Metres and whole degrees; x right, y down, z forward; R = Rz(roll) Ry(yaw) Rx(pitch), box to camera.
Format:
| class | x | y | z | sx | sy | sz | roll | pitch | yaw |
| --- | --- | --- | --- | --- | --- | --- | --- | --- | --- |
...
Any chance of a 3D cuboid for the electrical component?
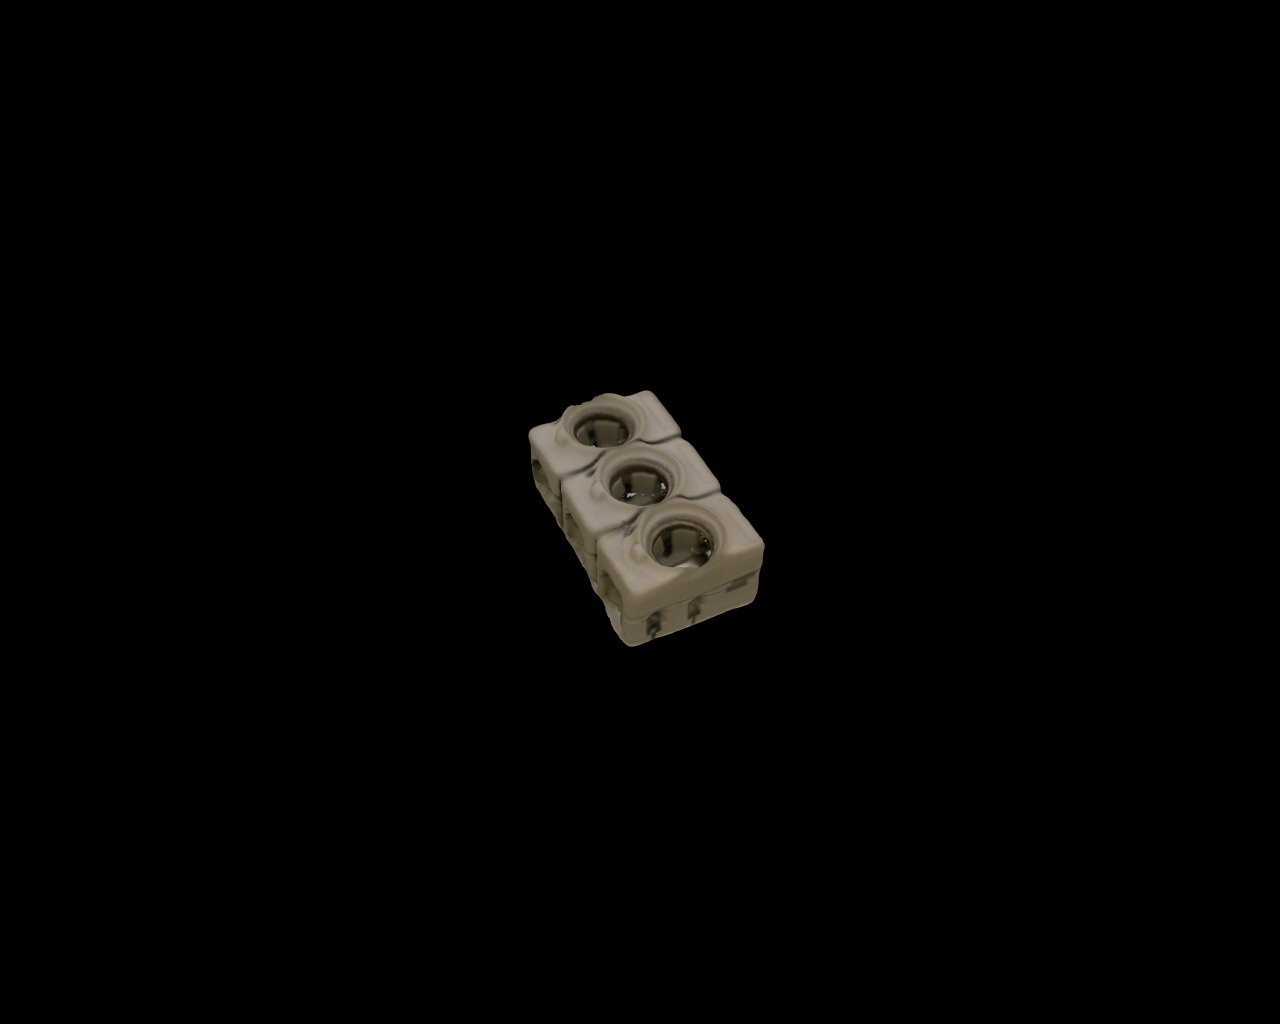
| class | x | y | z | sx | sy | sz | roll | pitch | yaw |
| --- | --- | --- | --- | --- | --- | --- | --- | --- | --- |
| electrical component | 0.001 | -0.003 | 0.650 | 0.090 | 0.061 | 0.150 | -20 | 50 | -17 |
